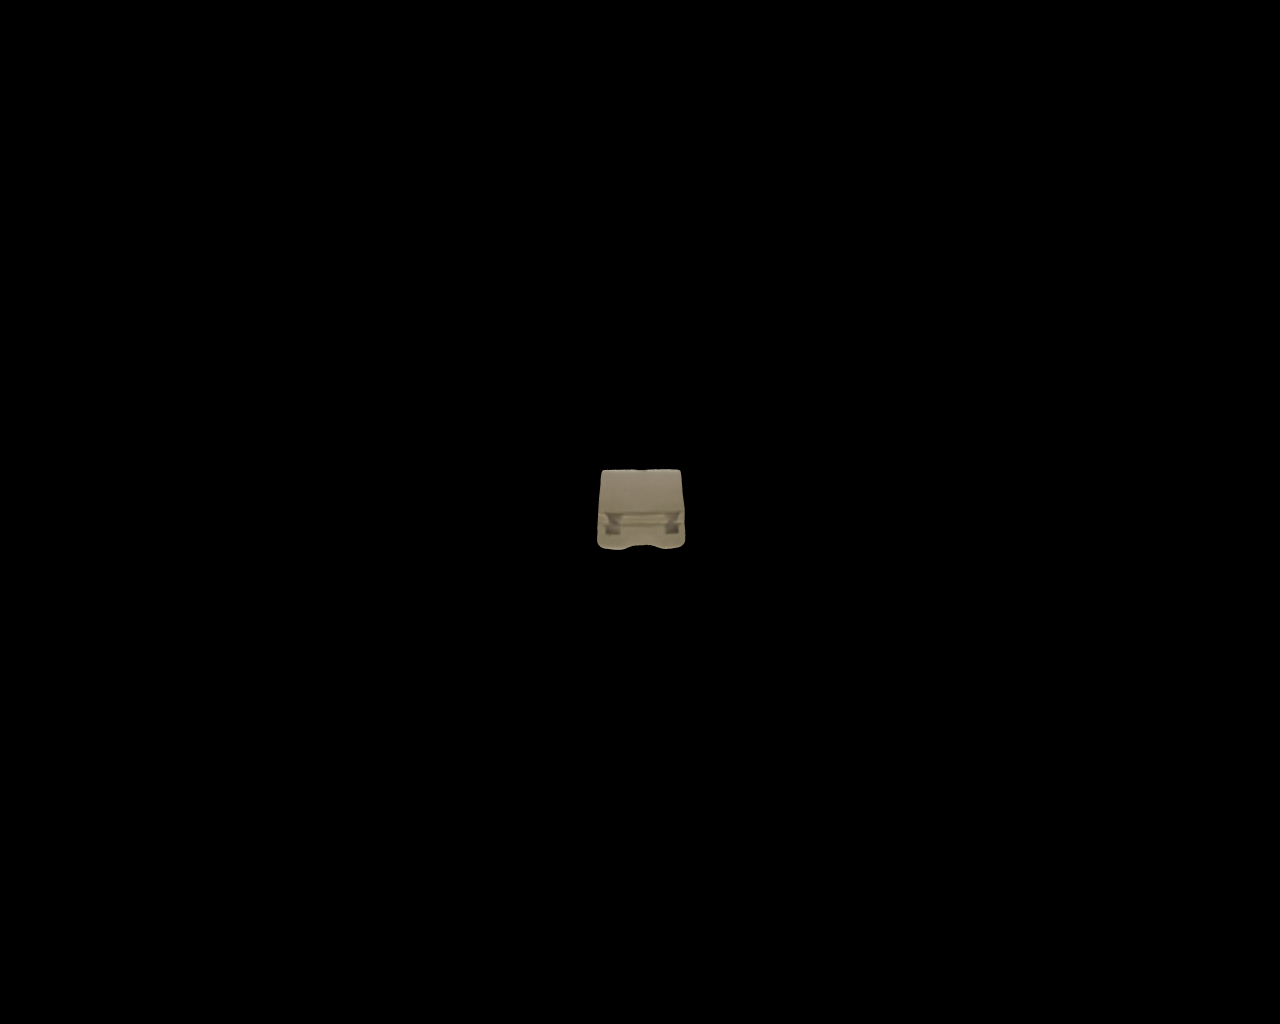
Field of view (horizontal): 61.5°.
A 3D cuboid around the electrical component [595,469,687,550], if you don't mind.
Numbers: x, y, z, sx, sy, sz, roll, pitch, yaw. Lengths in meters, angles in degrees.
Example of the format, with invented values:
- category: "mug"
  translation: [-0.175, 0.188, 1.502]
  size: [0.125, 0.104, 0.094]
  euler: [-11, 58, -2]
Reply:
- category: "electrical component"
  translation: [0.001, -0.003, 0.650]
  size: [0.055, 0.047, 0.055]
  euler: [0, 2, 0]
